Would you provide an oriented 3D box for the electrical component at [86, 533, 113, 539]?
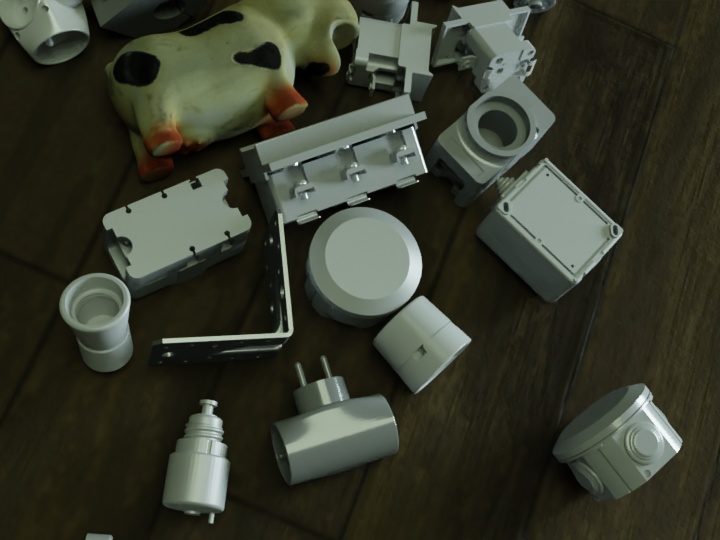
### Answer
[{"bbox_3d":[-0.145,0.199,0.666,0.055,0.048,0.066,5,70,-3],"label":"electrical component"}]

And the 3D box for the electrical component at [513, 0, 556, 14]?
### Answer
[{"bbox_3d":[0.144,-0.247,0.894,0.044,0.044,0.065,3,75,-12],"label":"electrical component"}]

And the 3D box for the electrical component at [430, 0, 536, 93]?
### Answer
[{"bbox_3d":[0.102,-0.175,0.846,0.081,0.042,0.063,-17,59,-24],"label":"electrical component"}]

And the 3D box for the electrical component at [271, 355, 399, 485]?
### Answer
[{"bbox_3d":[-0.023,0.097,0.731,0.077,0.043,0.079,-14,74,-17],"label":"electrical component"}]

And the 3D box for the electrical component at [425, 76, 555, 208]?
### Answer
[{"bbox_3d":[0.099,-0.100,0.822,0.089,0.055,0.050,-41,84,-22],"label":"electrical component"}]

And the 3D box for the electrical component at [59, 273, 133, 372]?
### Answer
[{"bbox_3d":[-0.170,0.038,0.706,0.044,0.065,0.044,2,55,-3],"label":"electrical component"}]

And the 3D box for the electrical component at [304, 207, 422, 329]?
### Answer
[{"bbox_3d":[0.000,0.000,0.766,0.080,0.051,0.080,4,70,-12],"label":"electrical component"}]

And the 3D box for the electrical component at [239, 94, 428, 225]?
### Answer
[{"bbox_3d":[-0.017,-0.078,0.782,0.121,0.079,0.063,-21,99,-19],"label":"electrical component"}]

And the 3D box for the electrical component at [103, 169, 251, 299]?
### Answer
[{"bbox_3d":[-0.127,-0.023,0.743,0.089,0.055,0.050,-25,79,-19],"label":"electrical component"}]

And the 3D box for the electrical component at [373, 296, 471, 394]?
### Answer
[{"bbox_3d":[0.042,0.051,0.757,0.055,0.055,0.047,-40,80,-22],"label":"electrical component"}]

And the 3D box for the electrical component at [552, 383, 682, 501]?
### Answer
[{"bbox_3d":[0.179,0.120,0.751,0.080,0.080,0.051,-37,87,-22],"label":"electrical component"}]

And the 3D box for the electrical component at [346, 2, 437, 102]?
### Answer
[{"bbox_3d":[0.023,-0.165,0.836,0.064,0.042,0.081,9,69,-8],"label":"electrical component"}]

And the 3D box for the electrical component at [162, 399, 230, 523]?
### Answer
[{"bbox_3d":[-0.105,0.124,0.704,0.040,0.040,0.078,10,69,-10],"label":"electrical component"}]

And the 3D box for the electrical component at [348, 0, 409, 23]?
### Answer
[{"bbox_3d":[0.016,-0.226,0.852,0.055,0.047,0.055,4,70,-12],"label":"electrical component"}]

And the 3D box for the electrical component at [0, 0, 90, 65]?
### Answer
[{"bbox_3d":[-0.220,-0.202,0.776,0.044,0.079,0.077,-7,66,-61],"label":"electrical component"}]

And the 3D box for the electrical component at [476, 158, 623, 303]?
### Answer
[{"bbox_3d":[0.134,-0.032,0.803,0.096,0.061,0.062,44,68,5],"label":"electrical component"}]
